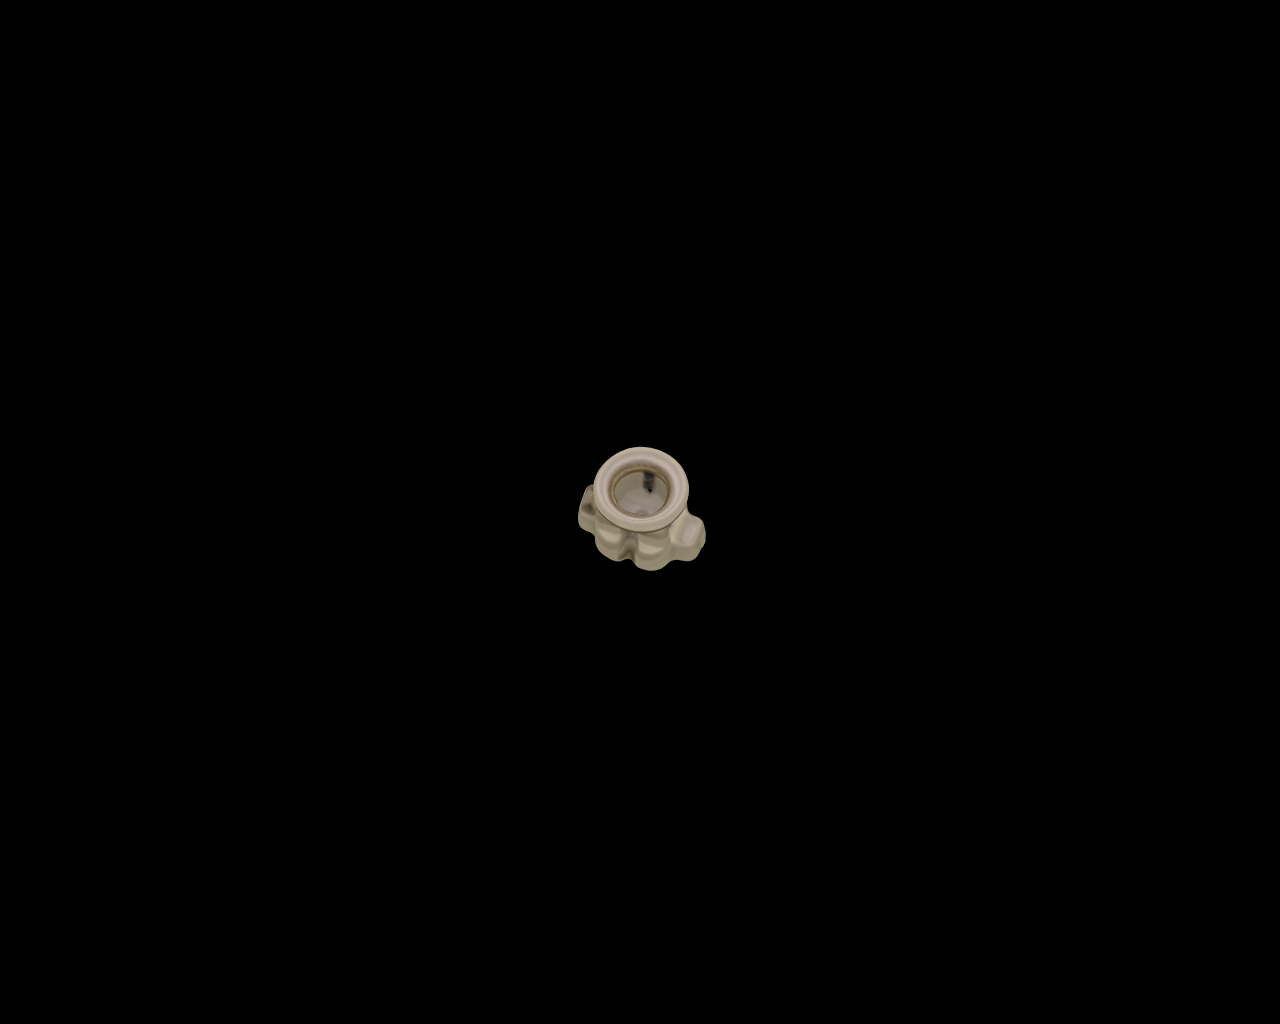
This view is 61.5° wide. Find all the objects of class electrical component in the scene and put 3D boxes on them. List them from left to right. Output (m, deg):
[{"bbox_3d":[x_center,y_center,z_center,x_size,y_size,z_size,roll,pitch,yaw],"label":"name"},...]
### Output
[{"bbox_3d":[0.001,-0.003,0.650,0.078,0.058,0.056,18,-28,10],"label":"electrical component"}]
